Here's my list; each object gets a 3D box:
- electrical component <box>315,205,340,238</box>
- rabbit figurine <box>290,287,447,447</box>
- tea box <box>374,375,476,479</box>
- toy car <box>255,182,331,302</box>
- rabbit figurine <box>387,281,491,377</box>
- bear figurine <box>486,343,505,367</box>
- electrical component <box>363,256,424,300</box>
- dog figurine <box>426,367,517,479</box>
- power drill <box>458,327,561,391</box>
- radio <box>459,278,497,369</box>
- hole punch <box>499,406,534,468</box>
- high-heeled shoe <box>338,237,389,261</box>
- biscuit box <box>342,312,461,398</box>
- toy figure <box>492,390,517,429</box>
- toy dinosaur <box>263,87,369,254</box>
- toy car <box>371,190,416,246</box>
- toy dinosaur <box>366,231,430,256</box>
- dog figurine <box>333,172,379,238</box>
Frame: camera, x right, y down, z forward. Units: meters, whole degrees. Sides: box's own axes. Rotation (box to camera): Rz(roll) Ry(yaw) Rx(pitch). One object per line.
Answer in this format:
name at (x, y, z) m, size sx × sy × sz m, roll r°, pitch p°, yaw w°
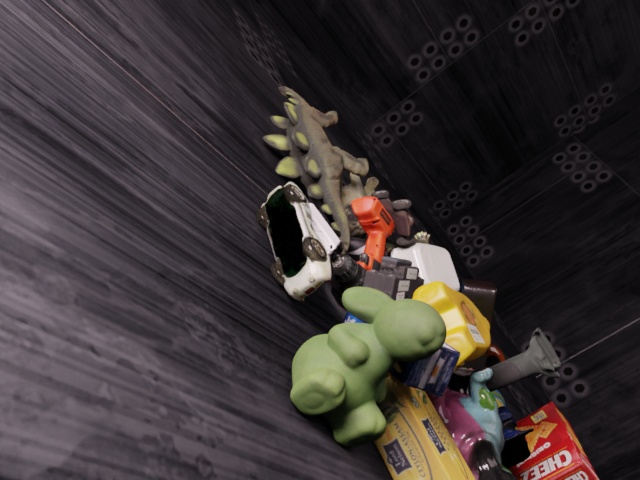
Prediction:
electrical component at (-0.002, -0.003, 0.918) m, size 0.119 × 0.048 × 0.075 m, roll 56°, pitch 16°, yaw 14°
rabbit figurine at (0.066, 0.125, 0.605) m, size 0.121 × 0.170 × 0.159 m, roll 49°, pitch 17°, yaw -19°
tea box at (0.123, 0.259, 0.680) m, size 0.170 × 0.068 × 0.098 m, roll 61°, pitch 17°, yaw 22°
toy car at (-0.039, -0.005, 0.759) m, size 0.056 × 0.073 × 0.202 m, roll 35°, pitch 24°, yaw -41°
rabbit figurine at (0.161, 0.152, 0.813) m, size 0.162 × 0.173 × 0.122 m, roll 13°, pitch 43°, yaw -58°
bear figurine at (0.371, 0.285, 1.323) m, size 0.120 × 0.132 × 0.196 m, roll 57°, pitch -4°, yaw -6°
electrical component at (0.119, 0.096, 0.889) m, size 0.058 × 0.134 × 0.115 m, roll 11°, pitch 0°, yaw 34°
dog figurine at (0.210, 0.303, 0.770) m, size 0.191 × 0.108 × 0.219 m, roll 122°, pitch -45°, yaw -72°
power drill at (0.311, 0.232, 0.951) m, size 0.086 × 0.207 × 0.232 m, roll 66°, pitch 23°, yaw 7°
radio at (0.320, 0.198, 1.145) m, size 0.131 × 0.073 × 0.229 m, roll -17°, pitch 116°, yaw -77°
hole punch at (0.271, 0.322, 0.881) m, size 0.115 × 0.142 × 0.092 m, roll 58°, pitch 9°, yaw -47°
high-heeled shoe at (0.115, 0.096, 1.070) m, size 0.248 × 0.086 × 0.145 m, roll 26°, pitch 59°, yaw -24°
biscuit box at (0.098, 0.134, 0.720) m, size 0.059 × 0.062 × 0.203 m, roll 23°, pitch 1°, yaw -23°
toy figure at (0.342, 0.356, 1.105) m, size 0.089 × 0.082 × 0.180 m, roll 39°, pitch 22°, yaw 0°
toy dinosaur at (-0.007, -0.159, 1.093) m, size 0.198 × 0.105 × 0.472 m, roll 5°, pitch 49°, yaw -45°
toy car at (0.152, -0.048, 1.092) m, size 0.202 × 0.053 × 0.089 m, roll -137°, pitch -142°, yaw -74°
toy dinosaur at (0.248, 0.125, 1.272) m, size 0.404 × 0.131 × 0.192 m, roll 55°, pitch 27°, yaw -14°
dog figurine at (0.080, -0.056, 1.218) m, size 0.172 × 0.121 × 0.191 m, roll 34°, pitch 38°, yaw -43°
